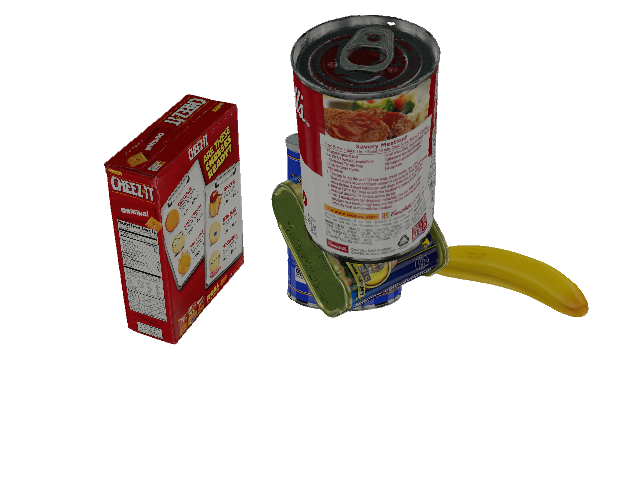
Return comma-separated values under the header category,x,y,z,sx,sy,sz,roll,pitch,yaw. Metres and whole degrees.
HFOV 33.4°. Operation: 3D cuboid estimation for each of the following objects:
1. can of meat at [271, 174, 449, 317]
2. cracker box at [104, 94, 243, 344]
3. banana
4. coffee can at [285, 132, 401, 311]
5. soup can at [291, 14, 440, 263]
category,x,y,z,sx,sy,sz,roll,pitch,yaw
can of meat,0.025,-0.008,0.727,0.083,0.102,0.058,-24,-7,-24
cracker box,-0.151,-0.024,1.143,0.072,0.214,0.164,14,38,20
banana,0.185,0.038,1.072,0.198,0.037,0.069,12,39,35
coffee can,0.021,-0.020,0.933,0.103,0.140,0.103,0,15,0
soup can,0.023,-0.047,0.515,0.068,0.102,0.068,-2,42,2
